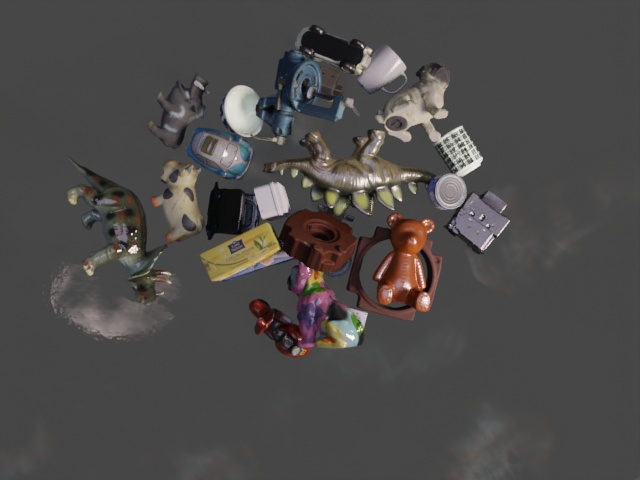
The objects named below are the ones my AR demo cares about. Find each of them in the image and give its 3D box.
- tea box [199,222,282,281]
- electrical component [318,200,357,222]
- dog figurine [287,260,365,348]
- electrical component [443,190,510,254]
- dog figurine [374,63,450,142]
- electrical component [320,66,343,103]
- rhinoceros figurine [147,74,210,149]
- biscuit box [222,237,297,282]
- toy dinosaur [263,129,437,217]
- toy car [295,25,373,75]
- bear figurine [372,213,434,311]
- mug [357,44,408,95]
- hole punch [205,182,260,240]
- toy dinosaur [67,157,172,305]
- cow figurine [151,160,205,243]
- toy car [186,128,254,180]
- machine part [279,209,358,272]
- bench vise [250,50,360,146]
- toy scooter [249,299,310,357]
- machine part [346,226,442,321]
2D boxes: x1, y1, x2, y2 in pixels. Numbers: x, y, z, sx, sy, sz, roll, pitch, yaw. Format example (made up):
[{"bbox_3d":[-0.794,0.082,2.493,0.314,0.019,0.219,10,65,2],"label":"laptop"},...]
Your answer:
[{"bbox_3d":[-0.175,0.028,1.217,0.170,0.098,0.068,-27,86,-1],"label":"tea box"},{"bbox_3d":[0.044,-0.080,1.309,0.094,0.021,0.063,19,89,4],"label":"electrical component"},{"bbox_3d":[0.008,0.134,1.220,0.192,0.108,0.219,-9,84,40],"label":"dog figurine"},{"bbox_3d":[0.378,-0.049,1.277,0.115,0.058,0.134,37,90,1],"label":"electrical component"},{"bbox_3d":[0.218,-0.338,1.259,0.172,0.121,0.190,10,57,-8],"label":"dog figurine"},{"bbox_3d":[0.009,-0.380,1.313,0.102,0.045,0.078,15,61,0],"label":"electrical component"},{"bbox_3d":[-0.339,-0.317,1.309,0.112,0.073,0.190,26,90,4],"label":"rhinoceros figurine"},{"bbox_3d":[-0.146,0.042,1.294,0.203,0.059,0.062,-18,88,2],"label":"biscuit box"},{"bbox_3d":[0.102,-0.155,1.268,0.472,0.105,0.198,-2,89,-6],"label":"toy dinosaur"},{"bbox_3d":[0.032,-0.455,1.290,0.202,0.056,0.073,27,92,19],"label":"toy car"},{"bbox_3d":[0.189,0.043,1.164,0.120,0.132,0.195,14,95,-3],"label":"bear figurine"},{"bbox_3d":[0.150,-0.395,1.294,0.107,0.081,0.109,-41,96,11],"label":"mug"},{"bbox_3d":[-0.207,-0.065,1.298,0.116,0.092,0.142,6,91,32],"label":"hole punch"},{"bbox_3d":[-0.480,-0.041,1.290,0.192,0.131,0.404,-16,83,-10],"label":"toy dinosaur"},{"bbox_3d":[-0.334,-0.102,1.296,0.127,0.085,0.195,-21,85,8],"label":"cow figurine"},{"bbox_3d":[-0.246,-0.217,1.288,0.162,0.103,0.109,25,88,1],"label":"toy car"},{"bbox_3d":[-0.003,-0.004,1.226,0.179,0.179,0.056,21,123,3],"label":"machine part"},{"bbox_3d":[-0.035,-0.314,1.237,0.241,0.128,0.223,20,96,28],"label":"bench vise"},{"bbox_3d":[-0.099,0.210,1.249,0.184,0.135,0.075,42,91,2],"label":"toy scooter"},{"bbox_3d":[0.174,0.079,1.267,0.201,0.087,0.201,15,87,3],"label":"machine part"}]
